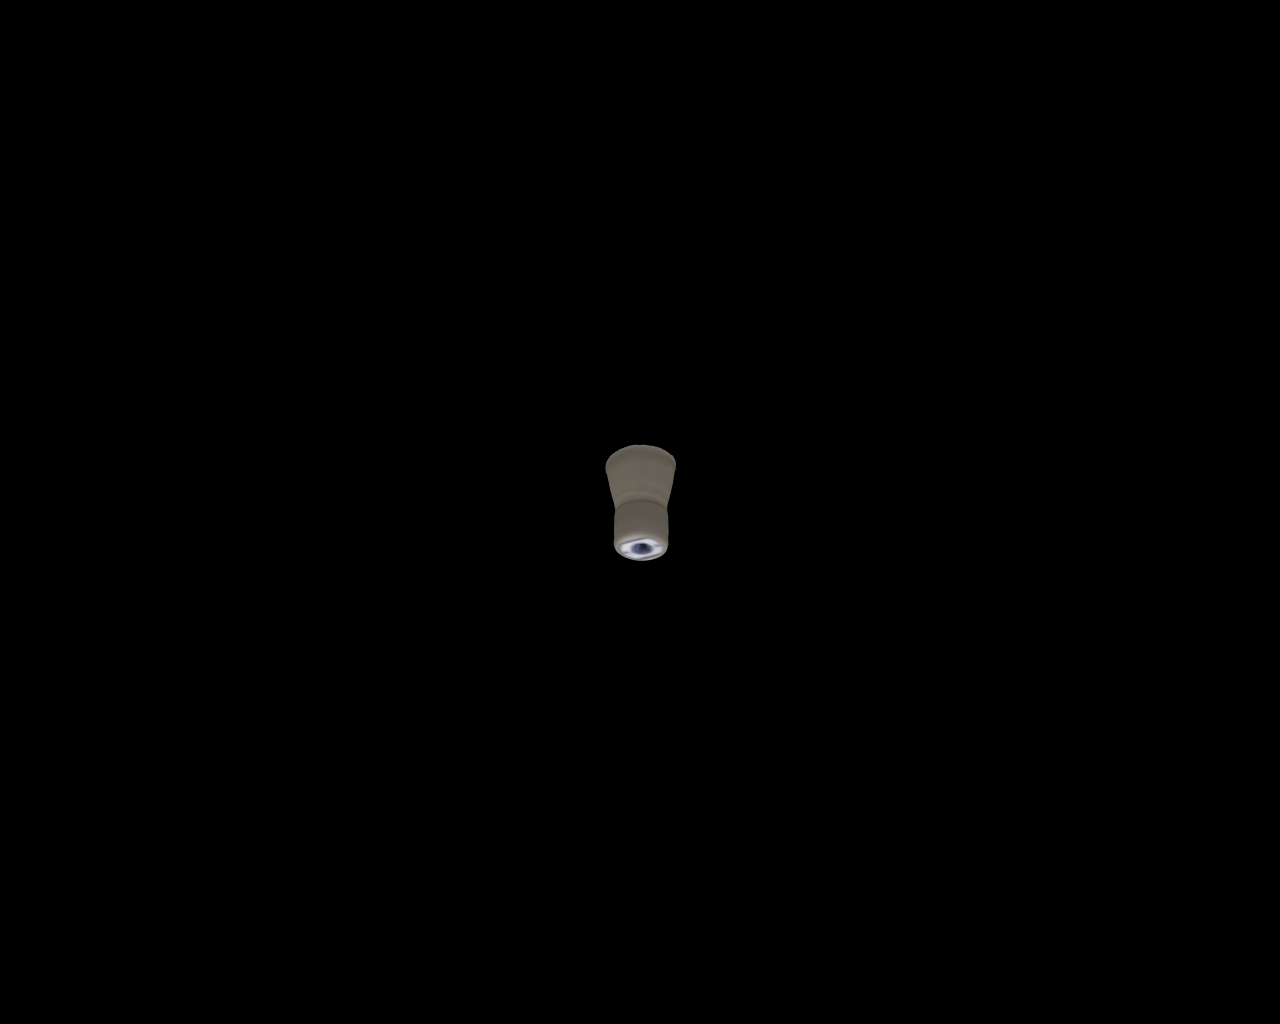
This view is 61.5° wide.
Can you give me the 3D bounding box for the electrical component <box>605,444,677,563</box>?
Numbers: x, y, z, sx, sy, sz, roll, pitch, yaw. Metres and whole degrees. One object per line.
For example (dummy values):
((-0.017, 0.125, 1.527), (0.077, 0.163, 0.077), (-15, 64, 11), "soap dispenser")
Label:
((0.001, -0.003, 0.650), (0.044, 0.065, 0.044), (0, -32, 0), "electrical component")
